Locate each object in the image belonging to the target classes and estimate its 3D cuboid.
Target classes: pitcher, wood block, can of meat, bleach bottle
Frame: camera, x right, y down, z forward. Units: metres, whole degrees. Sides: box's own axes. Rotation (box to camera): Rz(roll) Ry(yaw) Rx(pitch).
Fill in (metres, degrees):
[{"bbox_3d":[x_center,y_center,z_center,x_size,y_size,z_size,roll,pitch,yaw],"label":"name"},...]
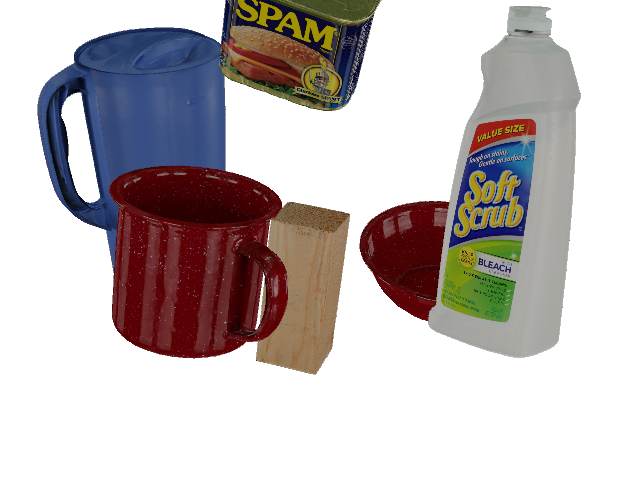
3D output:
[{"bbox_3d":[-0.157,-0.064,0.984,0.149,0.243,0.145,5,28,11],"label":"pitcher"},{"bbox_3d":[-0.025,0.063,1.452,0.090,0.206,0.090,12,21,11],"label":"wood block"},{"bbox_3d":[-0.017,-0.142,0.714,0.102,0.057,0.084,21,-41,7],"label":"can of meat"},{"bbox_3d":[0.138,-0.046,0.792,0.067,0.251,0.103,-14,22,-43],"label":"bleach bottle"}]

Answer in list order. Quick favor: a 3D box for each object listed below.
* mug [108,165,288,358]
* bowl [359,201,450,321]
[{"bbox_3d":[-0.063,0.016,0.582,0.117,0.081,0.093,24,26,34],"label":"mug"},{"bbox_3d":[0.115,0.028,0.988,0.162,0.055,0.162,2,35,-2],"label":"bowl"}]
